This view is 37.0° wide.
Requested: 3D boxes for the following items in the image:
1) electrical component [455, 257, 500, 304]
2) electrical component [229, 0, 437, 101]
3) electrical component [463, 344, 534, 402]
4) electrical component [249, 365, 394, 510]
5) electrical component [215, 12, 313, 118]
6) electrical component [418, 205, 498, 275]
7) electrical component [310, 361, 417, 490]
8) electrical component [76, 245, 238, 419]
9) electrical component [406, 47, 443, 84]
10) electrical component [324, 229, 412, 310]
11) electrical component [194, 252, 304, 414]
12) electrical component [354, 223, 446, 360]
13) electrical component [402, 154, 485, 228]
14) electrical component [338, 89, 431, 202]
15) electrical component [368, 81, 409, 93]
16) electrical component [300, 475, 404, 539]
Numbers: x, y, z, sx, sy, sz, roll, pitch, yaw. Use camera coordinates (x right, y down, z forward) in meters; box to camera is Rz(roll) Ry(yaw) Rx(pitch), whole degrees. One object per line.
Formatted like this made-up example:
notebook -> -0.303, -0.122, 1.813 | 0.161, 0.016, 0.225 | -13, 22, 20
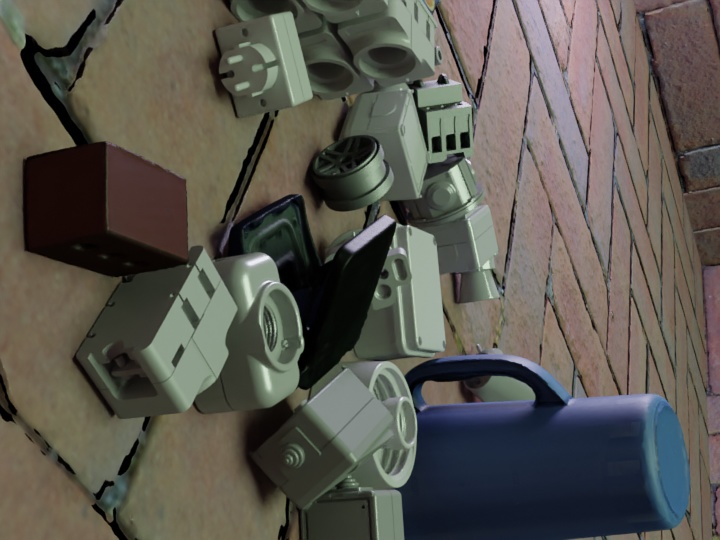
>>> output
electrical component -> 0.127, 0.007, 1.178 | 0.045, 0.045, 0.055 | -2, 84, -67
electrical component -> -0.023, -0.205, 0.834 | 0.186, 0.105, 0.060 | 40, 46, -56
electrical component -> 0.147, 0.113, 1.179 | 0.077, 0.043, 0.079 | 33, 24, -36
electrical component -> -0.025, 0.120, 0.741 | 0.061, 0.061, 0.096 | 47, 25, 4
electrical component -> -0.075, -0.143, 0.764 | 0.077, 0.047, 0.065 | -43, 121, -64
electrical component -> 0.101, -0.035, 1.112 | 0.096, 0.062, 0.061 | -35, 114, -64
electrical component -> 0.010, 0.123, 0.849 | 0.108, 0.060, 0.108 | -9, 90, -67
electrical component -> -0.111, 0.038, 0.613 | 0.089, 0.050, 0.055 | -70, 143, -48
electrical component -> 0.049, -0.203, 1.053 | 0.048, 0.062, 0.048 | -9, 90, -67
electrical component -> 0.000, 0.000, 0.860 | 0.057, 0.078, 0.058 | -94, 168, -73
electrical component -> -0.075, 0.039, 0.684 | 0.054, 0.059, 0.095 | -26, 106, -66
electrical component -> 0.033, 0.021, 0.940 | 0.078, 0.057, 0.113 | 16, 68, -64
electrical component -> 0.078, -0.079, 1.054 | 0.051, 0.080, 0.080 | 65, 28, -21
electrical component -> 0.024, -0.106, 0.969 | 0.061, 0.061, 0.096 | -74, 155, -44
electrical component -> 0.023, -0.152, 1.005 | 0.040, 0.040, 0.046 | 61, 35, -38
electrical component -> -0.003, 0.197, 0.789 | 0.061, 0.062, 0.096 | 22, 62, -63
